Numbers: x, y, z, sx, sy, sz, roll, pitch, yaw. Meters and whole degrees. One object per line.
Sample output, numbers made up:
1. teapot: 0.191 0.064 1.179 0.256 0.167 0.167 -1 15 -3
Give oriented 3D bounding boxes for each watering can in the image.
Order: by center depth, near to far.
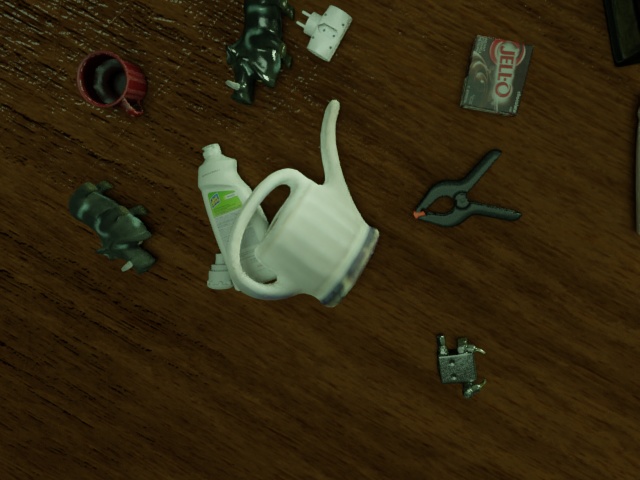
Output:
1. watering can: 0.003 -0.042 0.840 0.223 0.104 0.350 35 79 -10
